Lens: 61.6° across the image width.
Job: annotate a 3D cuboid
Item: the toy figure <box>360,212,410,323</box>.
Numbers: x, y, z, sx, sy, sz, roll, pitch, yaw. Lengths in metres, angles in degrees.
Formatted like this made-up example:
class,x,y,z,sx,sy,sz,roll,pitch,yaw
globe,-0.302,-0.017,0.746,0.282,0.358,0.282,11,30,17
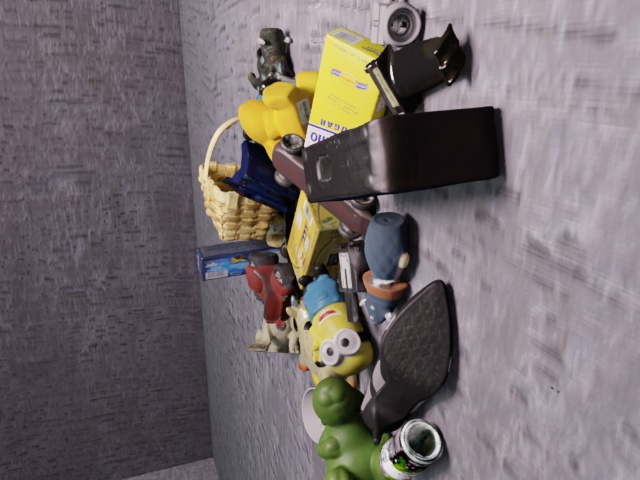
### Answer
class,x,y,z,sx,sy,sz,roll,pitch,yaw
toy figure,0.086,0.041,0.697,0.064,0.058,0.154,-117,23,-57

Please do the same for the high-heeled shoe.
class,x,y,z,sx,sy,sz,roll,pitch,yaw
high-heeled shoe,0.113,0.150,0.687,0.145,0.086,0.248,-38,-29,-72

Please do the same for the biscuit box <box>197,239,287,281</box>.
class,x,y,z,sx,sy,sz,roll,pitch,yaw
biscuit box,-0.169,0.038,1.191,0.063,0.203,0.059,-128,34,-58

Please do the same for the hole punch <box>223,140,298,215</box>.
class,x,y,z,sx,sy,sz,roll,pitch,yaw
hole punch,-0.097,-0.109,0.948,0.092,0.142,0.116,-60,30,7

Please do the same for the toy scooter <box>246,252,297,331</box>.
class,x,y,z,sx,sy,sz,roll,pitch,yaw
toy scooter,-0.094,0.100,1.055,0.184,0.075,0.135,20,114,61

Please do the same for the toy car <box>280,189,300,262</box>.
class,x,y,z,sx,sy,sz,roll,pitch,yaw
toy car,-0.041,-0.026,1.036,0.074,0.056,0.201,35,130,56

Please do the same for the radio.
class,x,y,z,sx,sy,sz,roll,pitch,yaw
radio,0.071,-0.085,0.582,0.230,0.131,0.073,-179,81,-71

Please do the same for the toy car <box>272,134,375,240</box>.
class,x,y,z,sx,sy,sz,roll,pitch,yaw
toy car,0.008,-0.081,0.806,0.202,0.053,0.089,38,143,17

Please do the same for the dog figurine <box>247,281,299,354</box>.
class,x,y,z,sx,sy,sz,roll,pitch,yaw
dog figurine,-0.089,0.155,1.197,0.172,0.121,0.190,148,128,-65

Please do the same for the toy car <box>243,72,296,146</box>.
class,x,y,z,sx,sy,sz,roll,pitch,yaw
toy car,-0.075,-0.235,0.999,0.103,0.109,0.161,-81,8,-60

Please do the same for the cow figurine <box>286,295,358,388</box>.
class,x,y,z,sx,sy,sz,roll,pitch,yaw
cow figurine,-0.004,0.173,0.951,0.195,0.085,0.127,-143,50,-61

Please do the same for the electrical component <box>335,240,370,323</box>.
class,x,y,z,sx,sy,sz,roll,pitch,yaw
electrical component,0.059,0.059,0.788,0.075,0.048,0.119,158,104,-70

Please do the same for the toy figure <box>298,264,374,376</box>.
class,x,y,z,sx,sy,sz,roll,pitch,yaw
toy figure,0.027,0.125,0.849,0.082,0.089,0.180,-51,44,30

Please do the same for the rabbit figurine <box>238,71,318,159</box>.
class,x,y,z,sx,sy,sz,roll,pitch,yaw
rabbit figurine,-0.059,-0.197,0.900,0.173,0.122,0.162,7,134,36

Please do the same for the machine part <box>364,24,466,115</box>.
class,x,y,z,sx,sy,sz,roll,pitch,yaw
machine part,0.102,-0.179,0.580,0.084,0.039,0.139,60,159,-11

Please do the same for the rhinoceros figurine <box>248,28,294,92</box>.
class,x,y,z,sx,sy,sz,roll,pitch,yaw
rhinoceros figurine,-0.096,-0.319,1.067,0.112,0.073,0.190,-139,45,-64

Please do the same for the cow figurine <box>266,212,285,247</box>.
class,x,y,z,sx,sy,sz,roll,pitch,yaw
cow figurine,-0.105,-0.057,1.192,0.167,0.068,0.098,55,137,49

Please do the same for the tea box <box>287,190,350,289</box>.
class,x,y,z,sx,sy,sz,roll,pitch,yaw
tea box,-0.002,-0.003,0.911,0.169,0.068,0.098,107,150,-52

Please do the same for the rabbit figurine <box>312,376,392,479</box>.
class,x,y,z,sx,sy,sz,roll,pitch,yaw
rabbit figurine,0.046,0.276,0.805,0.159,0.121,0.170,-80,-31,-84
